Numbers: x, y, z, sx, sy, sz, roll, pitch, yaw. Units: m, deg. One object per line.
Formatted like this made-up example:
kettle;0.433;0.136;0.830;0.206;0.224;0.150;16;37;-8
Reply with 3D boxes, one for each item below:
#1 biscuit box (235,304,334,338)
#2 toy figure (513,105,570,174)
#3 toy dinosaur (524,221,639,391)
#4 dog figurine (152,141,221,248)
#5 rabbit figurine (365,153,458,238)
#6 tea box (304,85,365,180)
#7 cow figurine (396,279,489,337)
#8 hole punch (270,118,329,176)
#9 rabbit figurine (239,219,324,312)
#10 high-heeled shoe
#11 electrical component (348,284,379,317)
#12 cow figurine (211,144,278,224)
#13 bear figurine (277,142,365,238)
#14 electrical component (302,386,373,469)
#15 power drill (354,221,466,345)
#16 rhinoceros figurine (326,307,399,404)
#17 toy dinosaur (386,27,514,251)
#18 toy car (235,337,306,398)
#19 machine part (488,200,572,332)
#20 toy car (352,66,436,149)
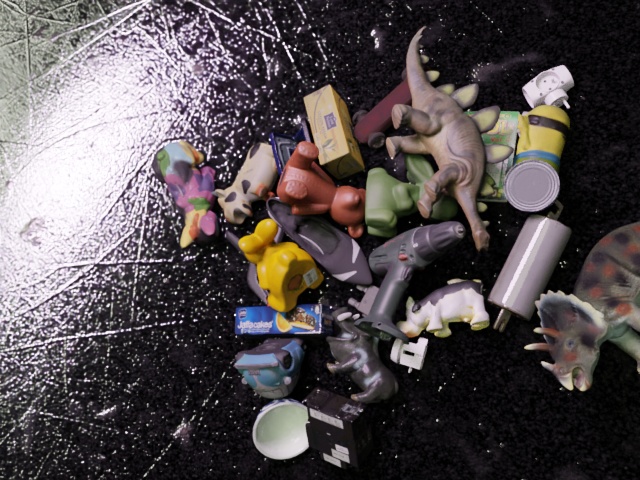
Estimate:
biscuit box;-0.075;0.166;1.094;0.203;0.062;0.059;-6;72;24
toy figure;0.389;-0.149;0.949;0.089;0.082;0.180;6;74;15
toy dinosaur;0.472;0.060;0.829;0.192;0.131;0.404;30;81;20
dog figurine;-0.294;-0.092;1.211;0.108;0.191;0.219;-24;52;12
rabbit figurine;0.177;-0.080;1.030;0.170;0.121;0.159;1;68;10
tea box;0.030;-0.224;1.130;0.068;0.098;0.169;-22;69;19
cow figurine;0.213;0.122;0.965;0.167;0.068;0.098;-13;65;19
hole punch;-0.041;-0.179;1.140;0.092;0.115;0.142;-23;68;13
rabbit figurine;-0.100;0.038;1.063;0.122;0.162;0.173;-43;46;-10
high-heeled shoe;-0.002;-0.003;1.055;0.249;0.145;0.086;36;88;32
electrical component;0.103;0.123;1.044;0.094;0.021;0.063;28;89;28
cow figurine;-0.158;-0.126;1.201;0.127;0.085;0.195;21;83;31
bear figurine;0.019;-0.088;1.037;0.196;0.132;0.120;23;72;-12
electrical component;0.032;0.343;0.967;0.115;0.058;0.134;12;120;36
power drill;0.144;0.072;0.933;0.232;0.086;0.207;-15;54;63
rhinoceros figurine;0.072;0.215;1.005;0.112;0.073;0.190;-39;64;13
toy dinosaur;0.223;-0.199;0.977;0.199;0.105;0.471;-14;73;-15
toy car;-0.088;0.250;1.036;0.109;0.161;0.102;-6;93;22
machine part;0.356;0.046;0.913;0.079;0.079;0.243;25;87;29
toy car;0.156;-0.273;1.108;0.202;0.053;0.089;-40;53;15
